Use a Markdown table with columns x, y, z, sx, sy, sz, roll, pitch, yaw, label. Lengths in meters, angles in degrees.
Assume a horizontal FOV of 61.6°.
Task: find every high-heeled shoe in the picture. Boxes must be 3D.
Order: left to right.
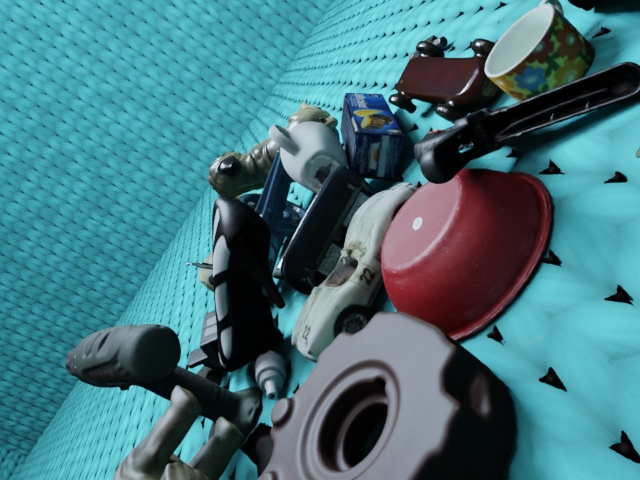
| x | y | z | sx | sy | sz | roll | pitch | yaw | label |
| --- | --- | --- | --- | --- | --- | --- | --- | --- | --- |
| -0.105 | 0.062 | 0.644 | 0.086 | 0.145 | 0.248 | -21 | -22 | -34 | high-heeled shoe |

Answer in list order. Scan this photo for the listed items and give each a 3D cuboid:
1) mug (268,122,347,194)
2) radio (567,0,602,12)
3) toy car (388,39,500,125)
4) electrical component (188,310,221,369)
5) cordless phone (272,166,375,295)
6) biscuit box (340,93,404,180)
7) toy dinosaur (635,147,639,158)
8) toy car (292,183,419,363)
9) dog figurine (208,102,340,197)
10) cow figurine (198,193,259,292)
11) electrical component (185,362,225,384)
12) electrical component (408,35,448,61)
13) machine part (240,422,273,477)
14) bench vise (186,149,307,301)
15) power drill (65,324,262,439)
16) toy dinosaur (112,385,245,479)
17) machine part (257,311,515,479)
| x | y | z | sx | sy | sz | roll | pitch | yaw | label |
| --- | --- | --- | --- | --- | --- | --- | --- | --- | --- |
| -0.012 | -0.106 | 0.671 | 0.081 | 0.109 | 0.107 | -49 | 24 | 10 | mug |
| 0.208 | -0.243 | 0.375 | 0.131 | 0.073 | 0.229 | -61 | -10 | 27 | radio |
| 0.143 | -0.183 | 0.625 | 0.089 | 0.053 | 0.202 | -65 | 20 | 10 | toy car |
| -0.141 | 0.135 | 0.756 | 0.119 | 0.047 | 0.075 | -21 | 30 | 12 | electrical component |
| -0.001 | -0.003 | 0.654 | 0.146 | 0.088 | 0.184 | -61 | 14 | -12 | cordless phone |
| 0.065 | -0.146 | 0.721 | 0.203 | 0.059 | 0.062 | -94 | 7 | -61 | biscuit box |
| 0.289 | -0.233 | 0.254 | 0.404 | 0.131 | 0.192 | -52 | 0 | 38 | toy dinosaur |
| 0.039 | 0.028 | 0.530 | 0.201 | 0.056 | 0.073 | -61 | 18 | -11 | toy car |
| -0.075 | -0.135 | 0.862 | 0.190 | 0.121 | 0.172 | -25 | -16 | -29 | dog figurine |
| -0.147 | 0.002 | 0.940 | 0.085 | 0.127 | 0.195 | -16 | 45 | 59 | cow figurine |
| -0.181 | 0.212 | 0.805 | 0.102 | 0.045 | 0.078 | -44 | 21 | 34 | electrical component |
| 0.151 | -0.265 | 0.792 | 0.063 | 0.021 | 0.094 | -60 | 18 | -7 | electrical component |
| -0.039 | 0.212 | 0.458 | 0.084 | 0.039 | 0.139 | -64 | 20 | 5 | machine part |
| -0.072 | -0.039 | 0.793 | 0.223 | 0.129 | 0.240 | -48 | -22 | -67 | bench vise |
| -0.185 | 0.168 | 0.637 | 0.232 | 0.207 | 0.086 | -29 | 26 | 50 | power drill |
| -0.121 | 0.244 | 0.361 | 0.198 | 0.105 | 0.471 | -50 | 14 | -3 | toy dinosaur |
| 0.034 | 0.127 | 0.349 | 0.179 | 0.056 | 0.179 | -40 | 24 | 21 | machine part |
